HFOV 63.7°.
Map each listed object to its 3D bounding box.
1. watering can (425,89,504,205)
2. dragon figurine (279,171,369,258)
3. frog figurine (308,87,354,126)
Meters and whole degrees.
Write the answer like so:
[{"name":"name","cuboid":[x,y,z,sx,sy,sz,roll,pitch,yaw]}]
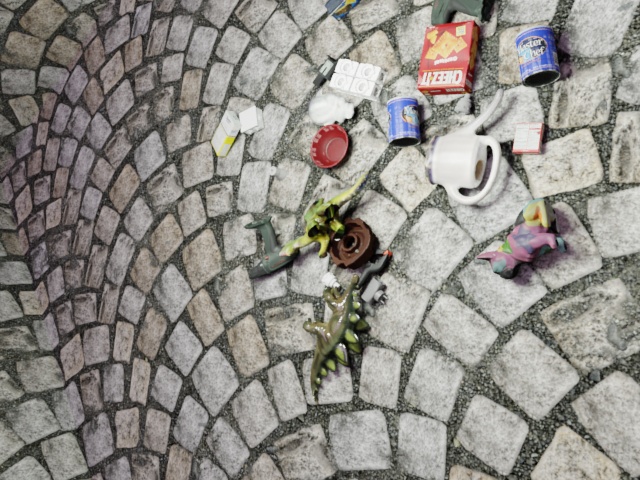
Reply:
[{"name":"watering can","cuboid":[0.432,-0.277,1.535,0.225,0.103,0.349,8,86,35]},{"name":"dragon figurine","cuboid":[0.005,-0.089,1.766,0.410,0.121,0.246,-51,28,2]},{"name":"frog figurine","cuboid":[0.040,-0.458,1.842,0.161,0.124,0.134,34,135,25]}]
